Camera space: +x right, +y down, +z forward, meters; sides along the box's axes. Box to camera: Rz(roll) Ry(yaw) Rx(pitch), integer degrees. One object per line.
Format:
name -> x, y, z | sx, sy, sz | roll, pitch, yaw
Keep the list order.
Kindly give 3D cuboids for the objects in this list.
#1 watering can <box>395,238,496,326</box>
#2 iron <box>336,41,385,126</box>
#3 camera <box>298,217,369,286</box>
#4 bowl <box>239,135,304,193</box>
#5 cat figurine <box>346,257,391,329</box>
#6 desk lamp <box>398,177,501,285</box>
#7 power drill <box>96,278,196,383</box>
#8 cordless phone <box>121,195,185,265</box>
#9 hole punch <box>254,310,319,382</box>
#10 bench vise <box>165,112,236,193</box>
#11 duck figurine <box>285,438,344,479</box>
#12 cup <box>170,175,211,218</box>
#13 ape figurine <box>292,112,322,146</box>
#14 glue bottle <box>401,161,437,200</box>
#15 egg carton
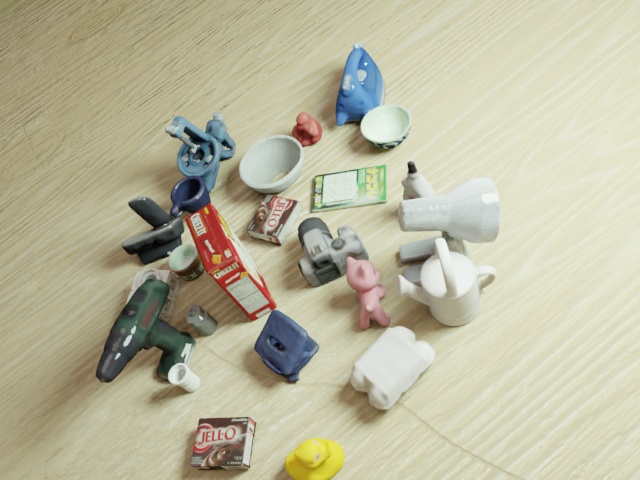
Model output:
watering can -> 0.224, 0.074, 1.031 | 0.173, 0.194, 0.100 | -31, 52, -1
iron -> 0.095, -0.415, 1.444 | 0.118, 0.142, 0.258 | -2, 57, 20
camera -> 0.011, 0.004, 1.218 | 0.143, 0.101, 0.136 | -26, 52, 3
bowl -> -0.109, -0.172, 1.400 | 0.167, 0.075, 0.167 | -10, 55, 15
cat figurine -> 0.089, 0.095, 1.117 | 0.067, 0.118, 0.127 | -15, 54, 11
desk lamp -> 0.235, -0.015, 1.074 | 0.203, 0.214, 0.118 | -14, 54, 12
power drill -> -0.339, 0.205, 1.148 | 0.075, 0.209, 0.229 | -1, 57, 20
cordless phone -> -0.419, -0.036, 1.356 | 0.147, 0.185, 0.094 | -24, 52, 4
hole punch -> -0.071, 0.207, 1.119 | 0.108, 0.091, 0.101 | 31, 73, 34
bench vise -> -0.311, -0.251, 1.438 | 0.121, 0.220, 0.207 | -10, 55, 15
duck figurine -> -0.017, 0.375, 0.989 | 0.104, 0.086, 0.077 | -18, 53, 9
cup -> -0.312, -0.087, 1.407 | 0.091, 0.095, 0.118 | 19, 66, 30
ape figurine -> -0.034, -0.283, 1.435 | 0.076, 0.092, 0.077 | -45, 54, -12
glue bottle -> 0.199, -0.105, 1.174 | 0.077, 0.173, 0.037 | 21, 67, 31
egg carton -> 0.130, 0.231, 1.040 | 0.150, 0.070, 0.107 | -45, 54, -12
